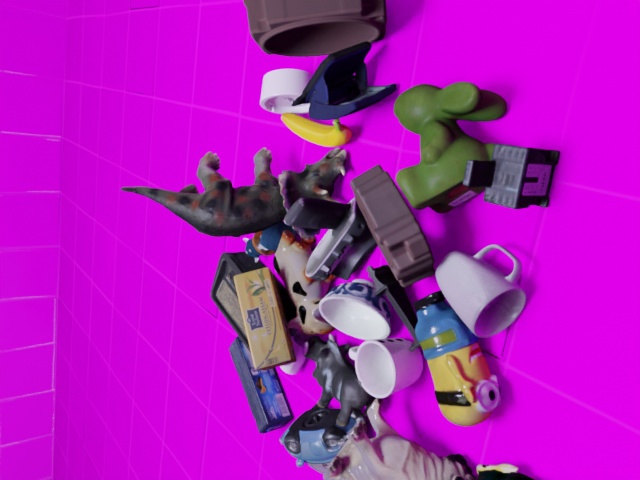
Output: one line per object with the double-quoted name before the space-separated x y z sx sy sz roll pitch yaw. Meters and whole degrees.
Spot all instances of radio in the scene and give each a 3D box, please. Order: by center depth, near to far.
"radio" -0.143 0.127 1.132 0.230 0.073 0.131 41 124 40

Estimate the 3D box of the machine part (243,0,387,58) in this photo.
"machine part" -0.002 -0.339 0.806 0.201 0.201 0.087 -37 -58 -83

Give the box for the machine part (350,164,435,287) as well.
"machine part" 0.100 -0.017 0.760 0.056 0.179 0.179 -27 65 3

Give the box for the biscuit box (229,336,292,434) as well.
"biscuit box" -0.128 0.299 1.133 0.062 0.059 0.203 -55 51 45

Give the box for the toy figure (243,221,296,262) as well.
"toy figure" -0.103 0.003 1.090 0.154 0.058 0.064 -22 69 54

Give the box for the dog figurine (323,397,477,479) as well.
"dog figurine" 0.115 0.351 0.779 0.191 0.121 0.172 36 130 16

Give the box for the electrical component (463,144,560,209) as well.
"electrical component" 0.225 -0.076 0.632 0.048 0.119 0.074 22 107 48

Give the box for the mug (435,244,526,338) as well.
"mug" 0.205 0.052 0.698 0.107 0.081 0.109 49 125 45

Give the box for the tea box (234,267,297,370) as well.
"tea box" -0.098 0.143 0.967 0.098 0.068 0.169 78 176 -74

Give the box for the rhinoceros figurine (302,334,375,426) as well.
"rhinoceros figurine" 0.027 0.228 0.911 0.190 0.073 0.112 32 131 59

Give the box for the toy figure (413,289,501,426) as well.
"toy figure" 0.182 0.159 0.732 0.089 0.082 0.180 -48 60 54

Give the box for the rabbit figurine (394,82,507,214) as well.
"rabbit figurine" 0.158 -0.141 0.708 0.159 0.121 0.170 -37 67 38

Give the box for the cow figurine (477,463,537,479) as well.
"cow figurine" 0.266 0.328 0.652 0.167 0.068 0.098 -11 78 50

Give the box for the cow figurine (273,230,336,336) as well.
"cow figurine" -0.028 0.089 0.980 0.195 0.085 0.127 58 134 35

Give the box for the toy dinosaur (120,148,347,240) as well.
"toy dinosaur" -0.145 -0.064 0.955 0.192 0.405 0.131 -110 9 -49

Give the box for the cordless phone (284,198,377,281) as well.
"cordless phone" -0.002 -0.002 0.853 0.146 0.184 0.089 -53 57 23

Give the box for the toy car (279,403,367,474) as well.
"toy car" 0.019 0.352 0.940 0.162 0.109 0.102 -17 101 39

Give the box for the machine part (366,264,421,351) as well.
"machine part" 0.121 0.098 0.814 0.039 0.084 0.139 -35 72 20

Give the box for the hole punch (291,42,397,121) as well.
"hole punch" 0.043 -0.233 0.846 0.092 0.142 0.116 54 147 1
